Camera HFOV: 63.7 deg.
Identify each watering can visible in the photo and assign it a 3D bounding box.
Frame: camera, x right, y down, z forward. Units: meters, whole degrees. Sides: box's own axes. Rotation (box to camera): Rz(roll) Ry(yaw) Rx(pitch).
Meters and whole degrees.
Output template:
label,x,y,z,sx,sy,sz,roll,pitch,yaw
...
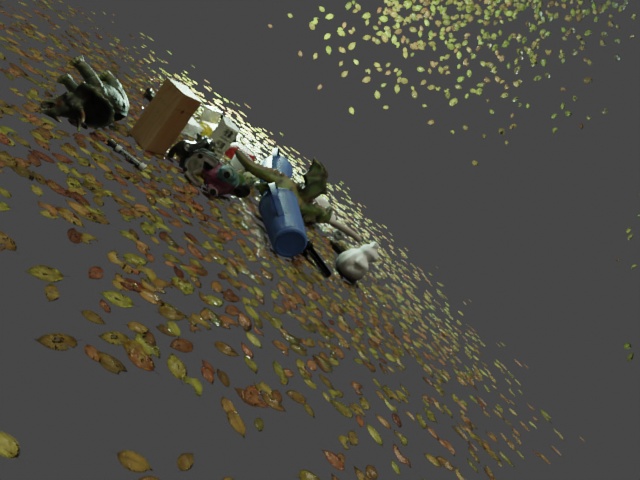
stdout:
label,x,y,z,sx,sy,sz,roll,pitch,yaw
watering can,0.006,-0.104,2.070,0.351,0.103,0.224,38,14,23

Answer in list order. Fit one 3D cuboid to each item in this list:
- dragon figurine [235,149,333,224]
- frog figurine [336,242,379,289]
label,x,y,z,sx,sy,sz,roll,pitch,yaw
dragon figurine,-0.089,-0.195,1.784,0.404,0.243,0.124,58,-1,-27
frog figurine,0.136,0.066,1.791,0.122,0.158,0.139,34,14,-15
